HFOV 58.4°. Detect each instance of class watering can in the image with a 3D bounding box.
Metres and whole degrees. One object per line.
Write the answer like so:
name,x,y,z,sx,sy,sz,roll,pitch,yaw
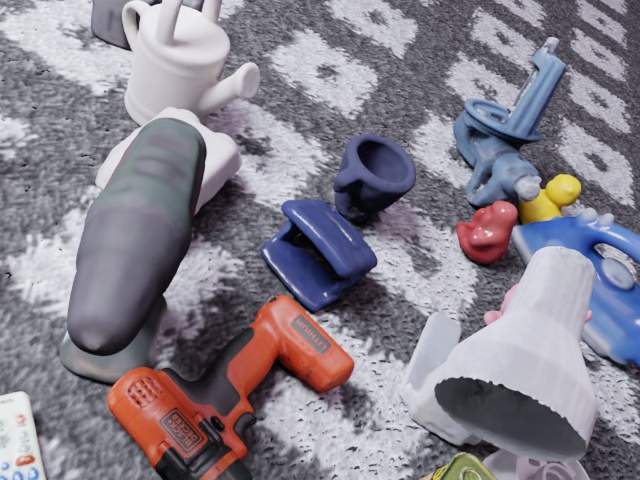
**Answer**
watering can,-0.144,-0.213,0.636,0.173,0.194,0.101,23,46,-11

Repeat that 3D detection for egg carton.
egg carton,-0.155,-0.075,0.605,0.107,0.069,0.150,32,45,-1

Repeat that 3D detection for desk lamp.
desk lamp,0.162,0.111,0.526,0.118,0.213,0.203,33,45,0

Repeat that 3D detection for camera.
camera,-0.210,-0.319,0.753,0.137,0.100,0.143,21,47,-12

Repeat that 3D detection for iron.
iron,0.384,0.041,0.755,0.119,0.141,0.258,-28,71,-41

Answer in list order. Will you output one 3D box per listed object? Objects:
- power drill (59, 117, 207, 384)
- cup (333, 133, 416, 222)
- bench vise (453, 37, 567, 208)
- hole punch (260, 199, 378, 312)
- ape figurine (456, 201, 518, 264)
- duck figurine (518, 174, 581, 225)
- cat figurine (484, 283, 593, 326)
power drill,-0.142,0.023,0.434,0.076,0.208,0.229,17,48,-15
cup,0.048,-0.062,0.688,0.118,0.095,0.091,-26,69,-40
bench vise,0.288,-0.157,0.810,0.122,0.219,0.207,-7,57,-32
hole punch,0.006,0.002,0.615,0.108,0.091,0.101,47,47,13
ape figurine,0.223,-0.017,0.749,0.078,0.092,0.076,-26,69,-40
duck figurine,0.350,-0.057,0.856,0.077,0.086,0.105,32,45,-1
cat figurine,0.254,0.089,0.661,0.128,0.117,0.067,13,49,-19
